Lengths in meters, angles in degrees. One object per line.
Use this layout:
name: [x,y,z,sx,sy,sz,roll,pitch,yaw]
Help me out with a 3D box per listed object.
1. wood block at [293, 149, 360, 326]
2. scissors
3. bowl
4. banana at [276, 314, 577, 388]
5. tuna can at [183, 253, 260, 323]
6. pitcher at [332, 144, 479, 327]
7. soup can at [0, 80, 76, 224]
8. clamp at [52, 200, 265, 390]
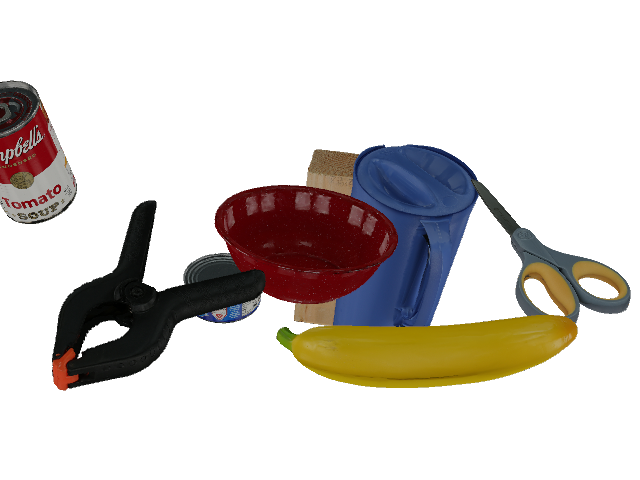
wood block: [0.022,-0.002,1.367,0.090,0.206,0.090,8,25,3]
scissors: [0.186,0.005,0.866,0.096,0.016,0.202,0,36,-3]
bowl: [-0.015,0.010,0.940,0.162,0.055,0.162,6,27,-3]
banana: [0.067,0.066,0.677,0.198,0.037,0.069,0,26,4]
tuna can: [-0.108,0.052,1.175,0.086,0.034,0.086,2,36,-2]
pitcher: [0.085,0.029,1.167,0.145,0.243,0.149,26,40,19]
soup can: [-0.249,-0.071,0.882,0.068,0.068,0.102,0,-42,11]
clamp: [-0.137,0.038,0.776,0.120,0.039,0.171,36,50,26]
